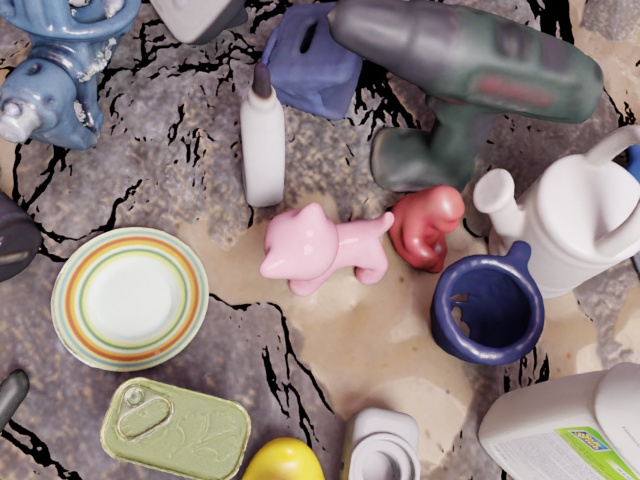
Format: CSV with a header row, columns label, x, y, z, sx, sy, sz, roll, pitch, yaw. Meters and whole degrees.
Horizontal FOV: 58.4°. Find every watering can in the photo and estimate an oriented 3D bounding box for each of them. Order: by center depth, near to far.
label,x,y,z,sx,sy,sz,roll,pitch,yaw
watering can,0.219,-0.022,0.488,0.173,0.194,0.101,-13,71,-11

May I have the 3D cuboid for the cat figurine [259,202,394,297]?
label,x,y,z,sx,sy,sz,roll,pitch,yaw
cat figurine,0.005,0.002,0.494,0.128,0.118,0.067,-13,71,-12

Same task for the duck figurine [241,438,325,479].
label,x,y,z,sx,sy,sz,roll,pitch,yaw
duck figurine,-0.027,0.203,0.430,0.077,0.086,0.104,6,68,-4

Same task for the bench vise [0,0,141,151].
label,x,y,z,sx,sy,sz,roll,pitch,yaw
bench vise,-0.218,-0.190,0.487,0.121,0.219,0.207,-4,69,-8

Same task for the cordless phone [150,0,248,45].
label,x,y,z,sx,sy,sz,roll,pitch,yaw
cordless phone,-0.132,-0.301,0.559,0.094,0.185,0.147,-30,75,-16

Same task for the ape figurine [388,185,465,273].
label,x,y,z,sx,sy,sz,roll,pitch,yaw
ape figurine,0.104,-0.019,0.528,0.076,0.092,0.078,44,70,11

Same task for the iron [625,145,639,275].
label,x,y,z,sx,sy,sz,roll,pitch,yaw
iron,0.383,-0.003,0.529,0.119,0.141,0.258,-3,69,-8

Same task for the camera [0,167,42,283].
label,x,y,z,sx,sy,sz,roll,pitch,yaw
camera,-0.317,-0.018,0.472,0.136,0.101,0.143,38,69,8

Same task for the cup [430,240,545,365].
label,x,y,z,sx,sy,sz,roll,pitch,yaw
cup,0.139,0.058,0.501,0.091,0.095,0.118,33,69,6

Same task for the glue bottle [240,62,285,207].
label,x,y,z,sx,sy,sz,roll,pitch,yaw
glue bottle,-0.051,-0.096,0.496,0.037,0.173,0.078,-8,70,-9

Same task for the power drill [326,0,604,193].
label,x,y,z,sx,sy,sz,roll,pitch,yaw
power drill,0.109,-0.118,0.505,0.229,0.208,0.075,4,68,-5

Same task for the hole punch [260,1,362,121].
label,x,y,z,sx,sy,sz,roll,pitch,yaw
hole punch,-0.006,-0.189,0.582,0.101,0.091,0.109,16,68,0
